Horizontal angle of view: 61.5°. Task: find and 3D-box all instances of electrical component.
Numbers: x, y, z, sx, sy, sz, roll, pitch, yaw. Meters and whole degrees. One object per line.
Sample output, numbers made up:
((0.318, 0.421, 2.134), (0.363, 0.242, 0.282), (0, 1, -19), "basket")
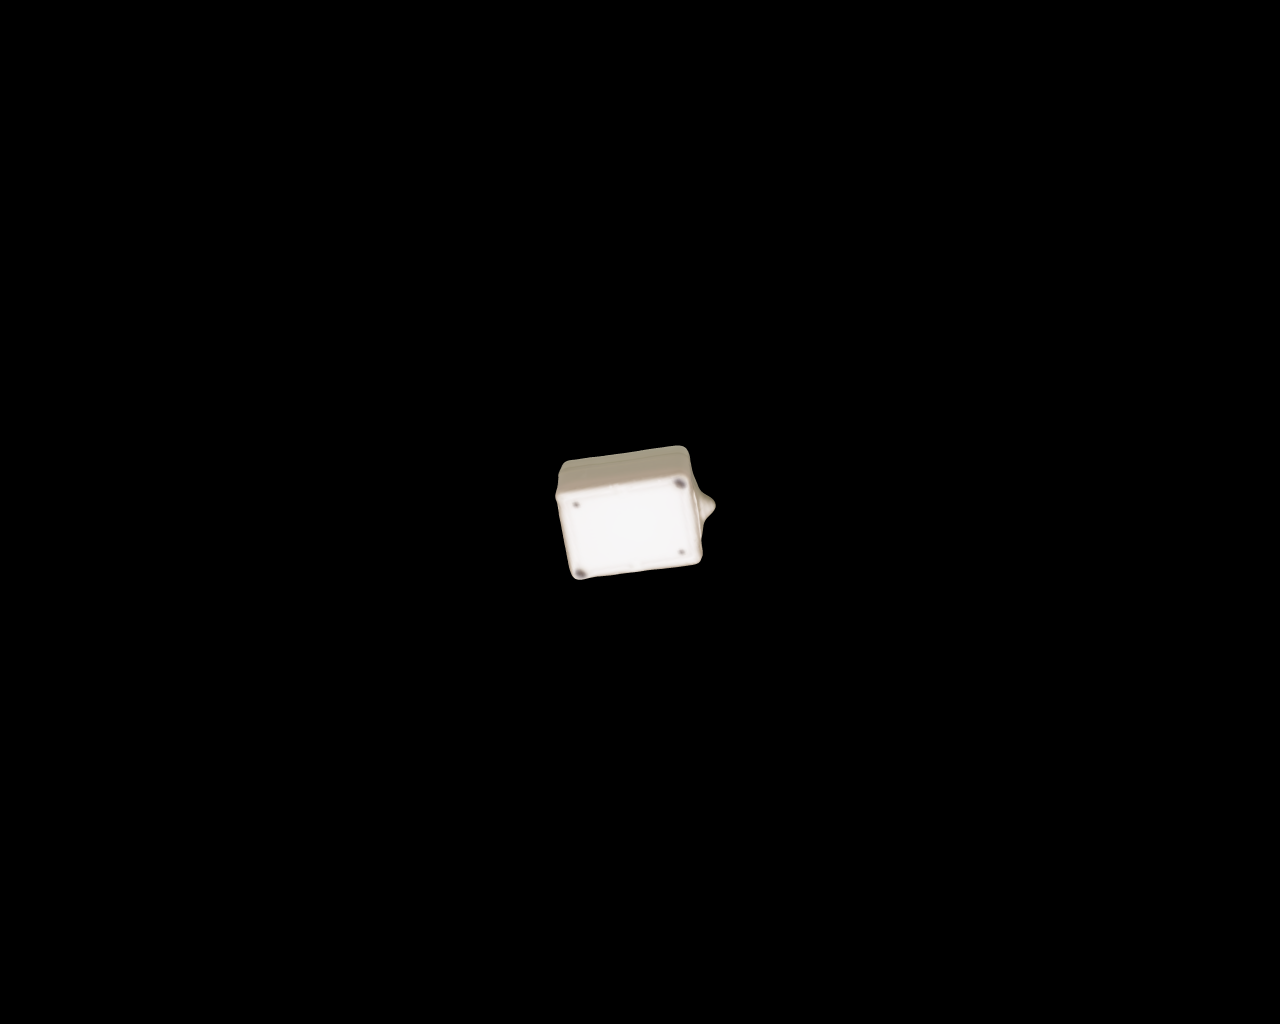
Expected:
((0.001, -0.003, 0.650), (0.096, 0.061, 0.061), (-8, 24, 3), "electrical component")
